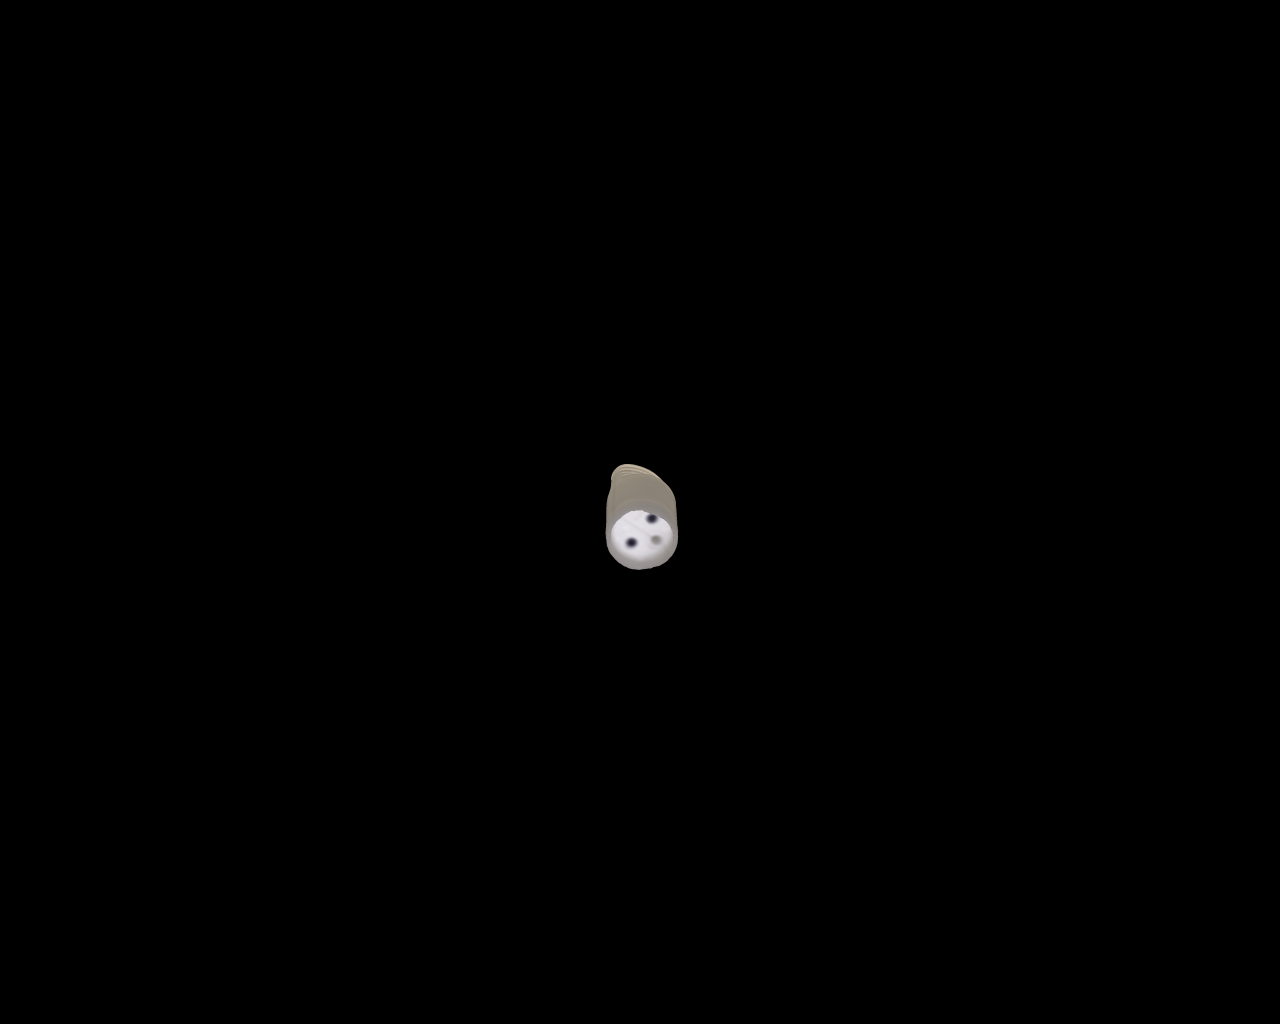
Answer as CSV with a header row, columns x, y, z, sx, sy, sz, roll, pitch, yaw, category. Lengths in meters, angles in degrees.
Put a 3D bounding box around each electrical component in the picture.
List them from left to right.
x,y,z,sx,sy,sz,roll,pitch,yaw,category
0.001,-0.003,0.650,0.043,0.043,0.081,0,30,0,electrical component
